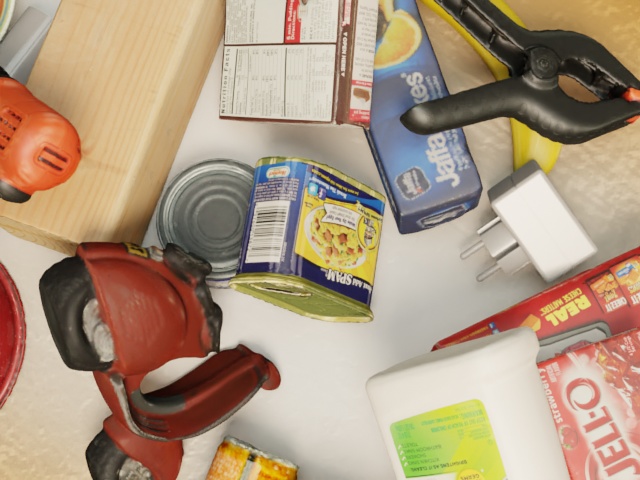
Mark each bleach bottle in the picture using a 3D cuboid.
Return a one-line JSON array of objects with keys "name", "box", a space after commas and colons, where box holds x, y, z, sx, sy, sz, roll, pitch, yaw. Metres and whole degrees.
[{"name": "bleach bottle", "box": [0.111, 0.182, 0.596, 0.103, 0.067, 0.251, -21, 86, 37]}]

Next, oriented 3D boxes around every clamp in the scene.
[{"name": "clamp", "box": [0.133, -0.116, 0.693, 0.171, 0.039, 0.120, 6, 76, -16]}]

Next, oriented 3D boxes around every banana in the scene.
[{"name": "banana", "box": [0.120, -0.121, 0.737, 0.069, 0.037, 0.198, -21, 78, -4]}]

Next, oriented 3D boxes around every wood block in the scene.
[{"name": "wood block", "box": [-0.139, -0.093, 0.715, 0.091, 0.090, 0.206, 19, 79, 5]}]

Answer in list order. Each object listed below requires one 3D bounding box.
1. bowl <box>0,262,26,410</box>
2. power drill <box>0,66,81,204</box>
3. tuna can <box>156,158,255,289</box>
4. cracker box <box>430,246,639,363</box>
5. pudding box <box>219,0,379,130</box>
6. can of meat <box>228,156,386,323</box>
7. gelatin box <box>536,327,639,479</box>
[{"name": "bowl", "box": [-0.281, 0.063, 0.705, 0.162, 0.055, 0.162, -1, 77, 2]}, {"name": "power drill", "box": [-0.239, -0.024, 0.639, 0.185, 0.057, 0.187, 32, 92, 43]}, {"name": "tuna can", "box": [-0.067, -0.011, 0.723, 0.086, 0.034, 0.086, -1, 78, 2]}, {"name": "cracker box", "box": [0.188, 0.128, 0.664, 0.164, 0.072, 0.214, -25, 79, -3]}, {"name": "pudding box", "box": [-0.016, -0.120, 0.703, 0.114, 0.039, 0.090, 10, 99, 44]}, {"name": "can of meat", "box": [-0.005, 0.001, 0.685, 0.058, 0.101, 0.084, -3, 71, 40]}, {"name": "gelatin box", "box": [0.167, 0.104, 0.616, 0.073, 0.030, 0.089, -20, 78, 0]}]
